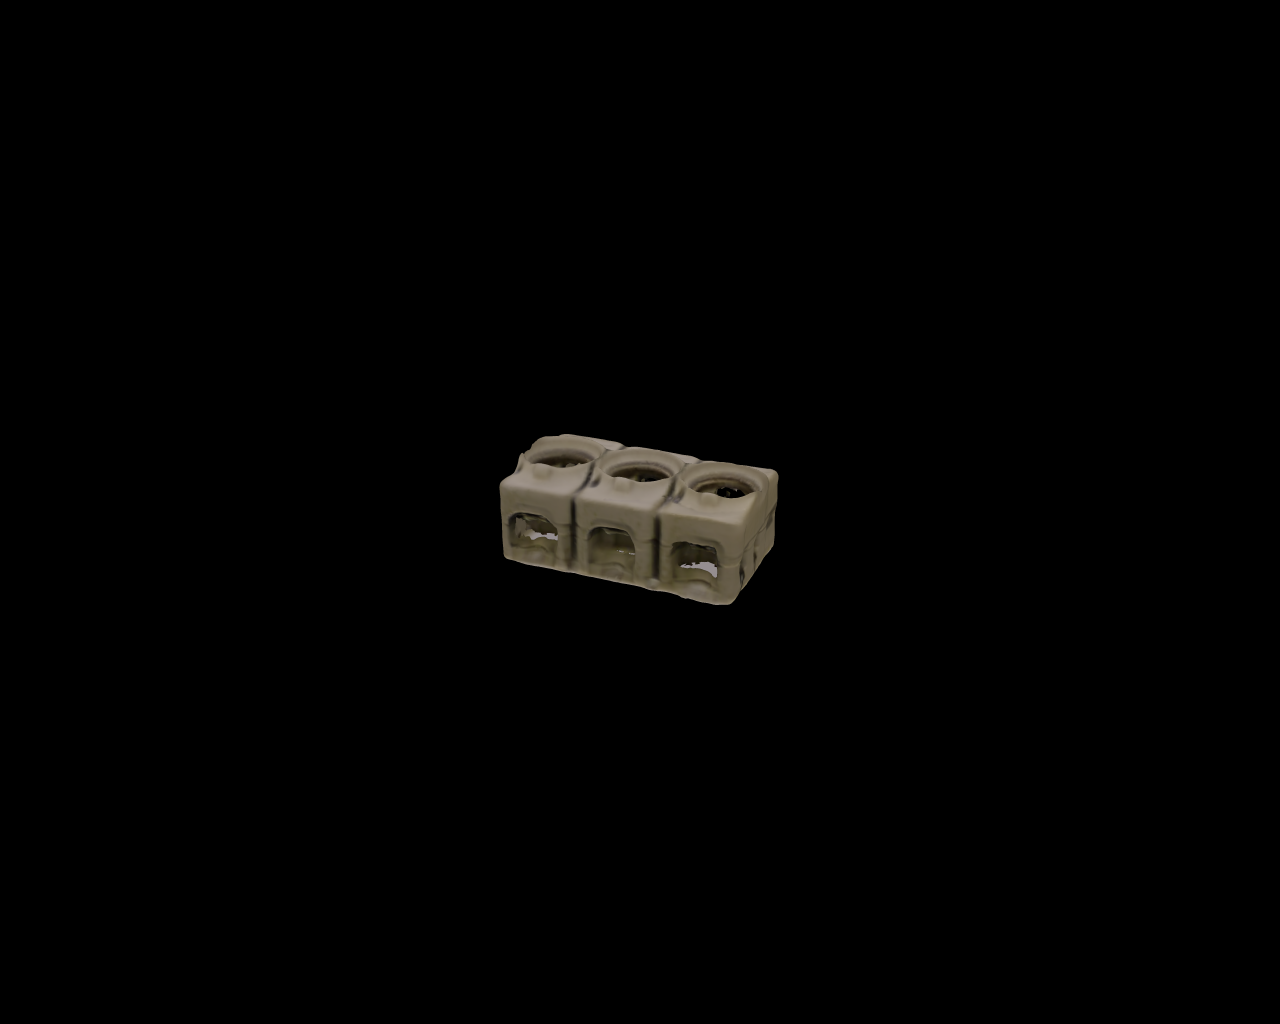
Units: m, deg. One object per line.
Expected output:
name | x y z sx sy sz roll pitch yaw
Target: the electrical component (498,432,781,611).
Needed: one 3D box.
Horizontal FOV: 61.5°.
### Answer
electrical component | 0.001 -0.003 0.650 0.150 0.061 0.090 10 28 20
